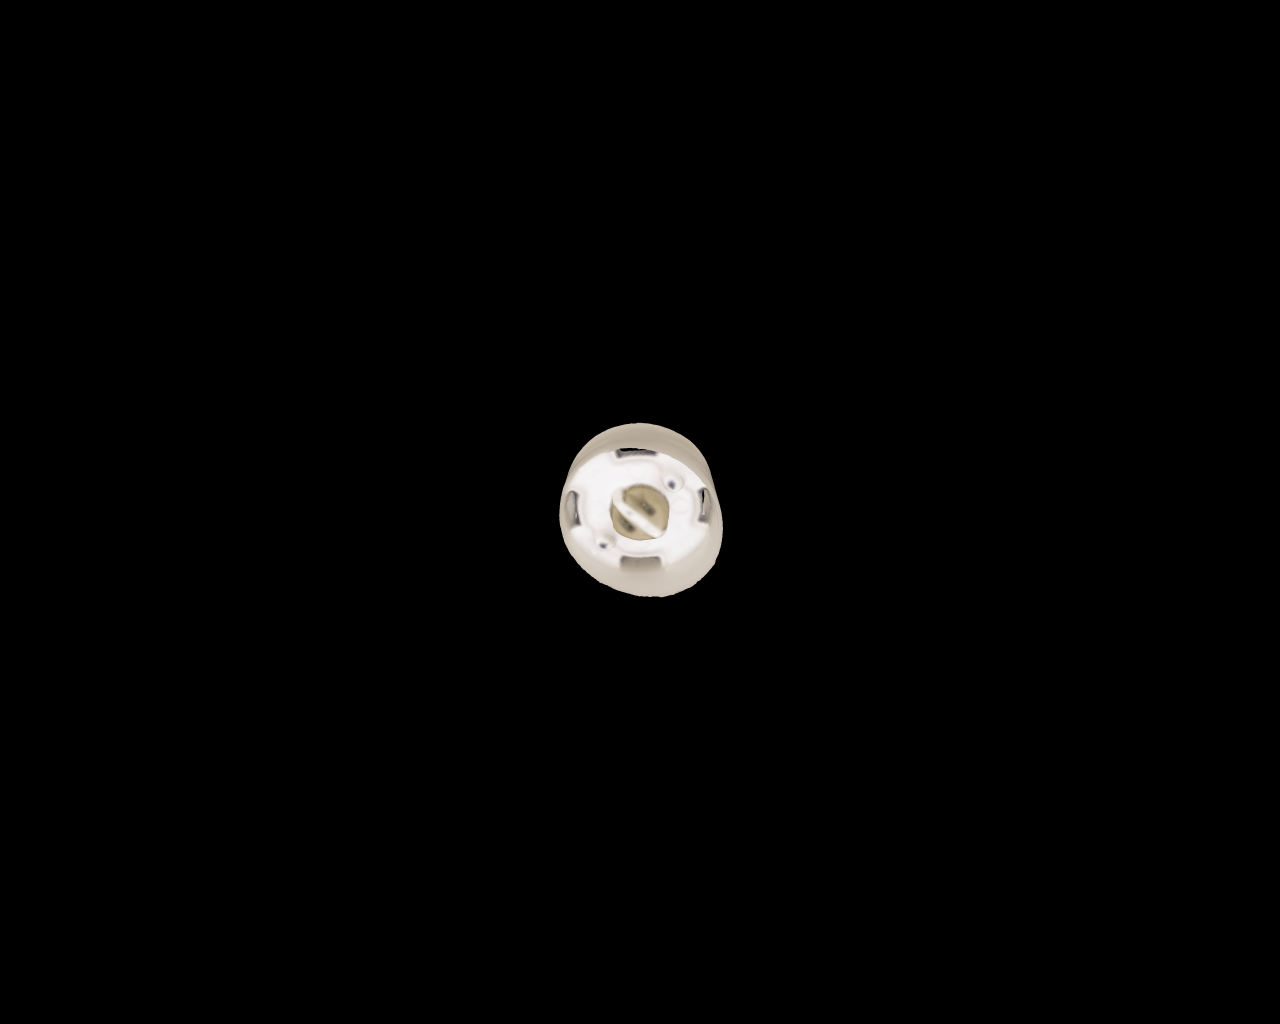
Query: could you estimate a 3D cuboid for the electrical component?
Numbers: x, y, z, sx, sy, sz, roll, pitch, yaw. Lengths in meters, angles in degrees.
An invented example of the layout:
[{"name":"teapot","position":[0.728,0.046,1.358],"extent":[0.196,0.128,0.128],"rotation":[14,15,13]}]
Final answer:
[{"name":"electrical component","position":[0.001,-0.003,0.650],"extent":[0.099,0.099,0.064],"rotation":[0,34,0]}]
